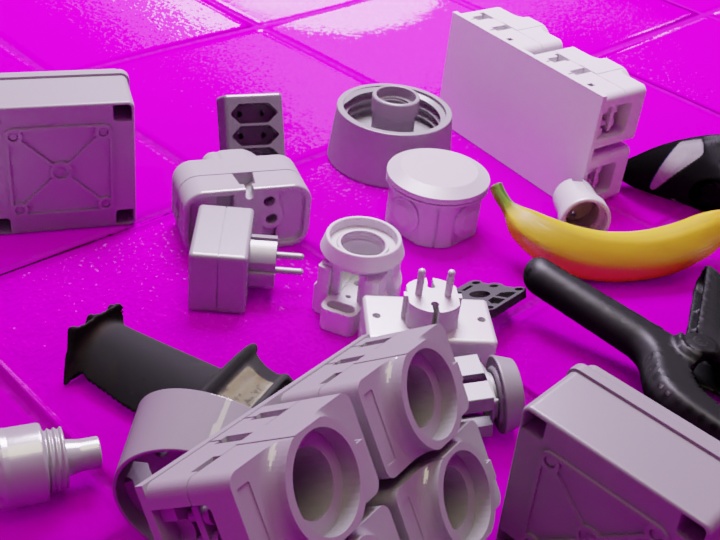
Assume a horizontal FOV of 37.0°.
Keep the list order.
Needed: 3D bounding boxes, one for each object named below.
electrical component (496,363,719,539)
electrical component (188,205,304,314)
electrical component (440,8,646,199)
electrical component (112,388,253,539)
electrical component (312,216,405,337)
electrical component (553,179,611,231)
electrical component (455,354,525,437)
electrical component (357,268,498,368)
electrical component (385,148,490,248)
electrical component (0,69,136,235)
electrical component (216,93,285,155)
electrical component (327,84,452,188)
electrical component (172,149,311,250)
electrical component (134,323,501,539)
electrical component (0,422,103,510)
[{"bbox_3d":[0.131,0.121,0.542,0.056,0.108,0.109,-28,47,-37],"label":"electrical component"},{"bbox_3d":[-0.077,-0.007,0.746,0.077,0.047,0.065,4,34,-4],"label":"electrical component"},{"bbox_3d":[0.155,-0.146,0.938,0.060,0.105,0.186,-18,41,-31],"label":"electrical component"},{"bbox_3d":[-0.074,0.103,0.547,0.099,0.099,0.064,11,41,6],"label":"electrical component"},{"bbox_3d":[0.000,0.000,0.741,0.058,0.057,0.078,18,36,15],"label":"electrical component"},{"bbox_3d":[0.176,-0.048,0.859,0.040,0.040,0.046,3,28,-5],"label":"electrical component"},{"bbox_3d":[0.068,0.077,0.652,0.055,0.048,0.066,-7,36,-7],"label":"electrical component"},{"bbox_3d":[0.044,0.031,0.688,0.083,0.075,0.047,2,34,-6],"label":"electrical component"},{"bbox_3d":[0.059,-0.058,0.842,0.080,0.051,0.080,5,34,-3],"label":"electrical component"},{"bbox_3d":[-0.220,-0.086,0.784,0.109,0.108,0.056,-6,39,-18],"label":"electrical component"},{"bbox_3d":[-0.093,-0.110,0.886,0.047,0.065,0.077,-5,7,-16],"label":"electrical component"},{"bbox_3d":[0.028,-0.123,0.922,0.108,0.060,0.108,4,34,-3],"label":"electrical component"},{"bbox_3d":[-0.091,-0.052,0.805,0.095,0.053,0.059,-6,36,-19],"label":"electrical component"},{"bbox_3d":[-0.004,0.105,0.503,0.060,0.105,0.186,-14,9,34],"label":"electrical component"},{"bbox_3d":[-0.170,0.103,0.575,0.062,0.043,0.043,-7,37,-22],"label":"electrical component"}]
